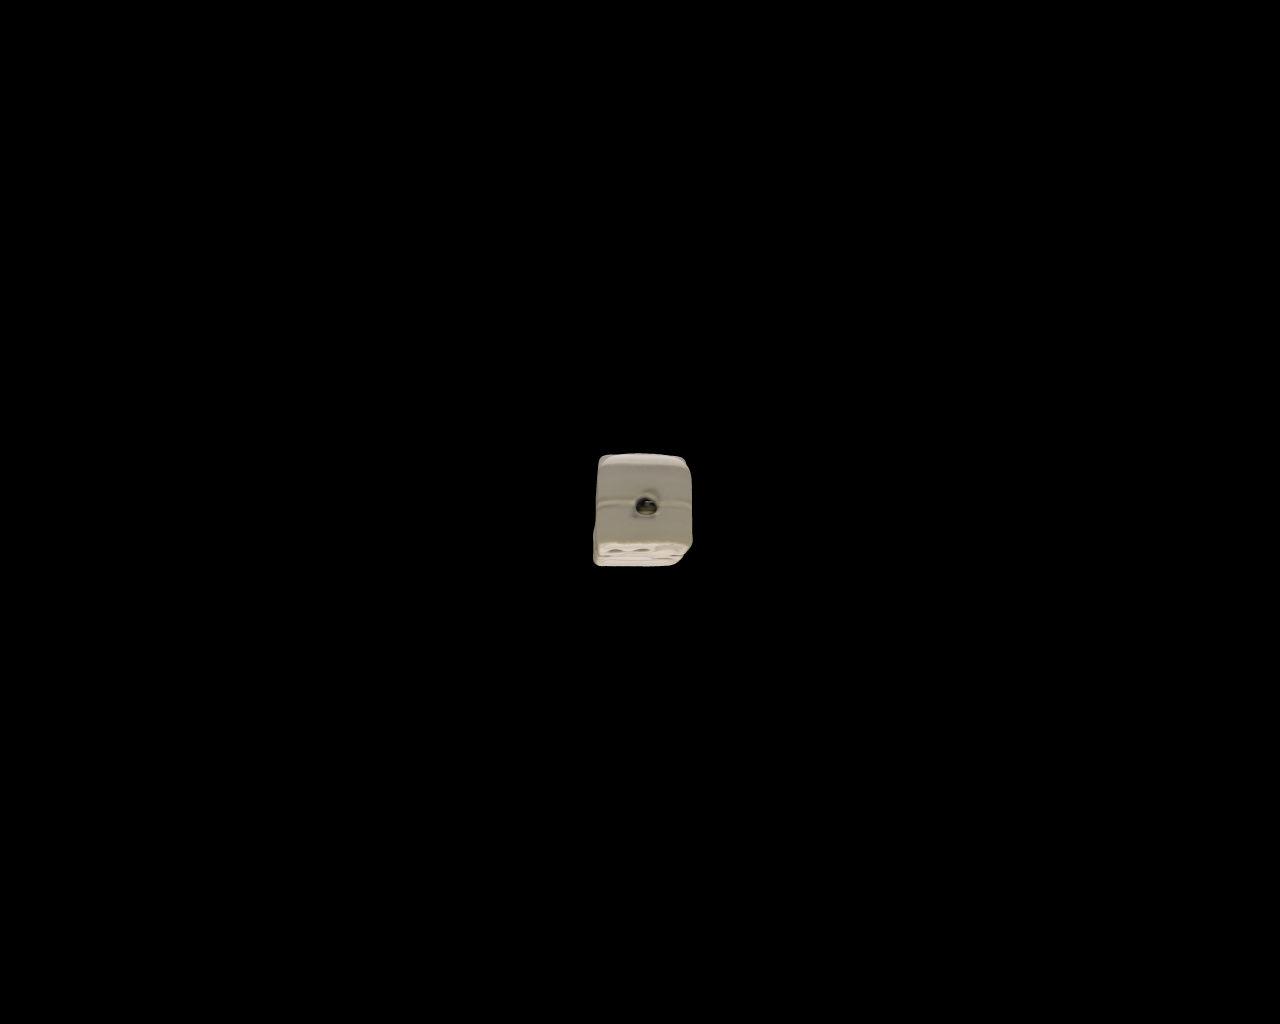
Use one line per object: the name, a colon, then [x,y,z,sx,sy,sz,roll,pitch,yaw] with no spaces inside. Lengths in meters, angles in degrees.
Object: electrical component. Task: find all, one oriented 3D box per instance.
electrical component: [0.001,-0.003,0.650,0.054,0.059,0.095,1,-11,-4]
